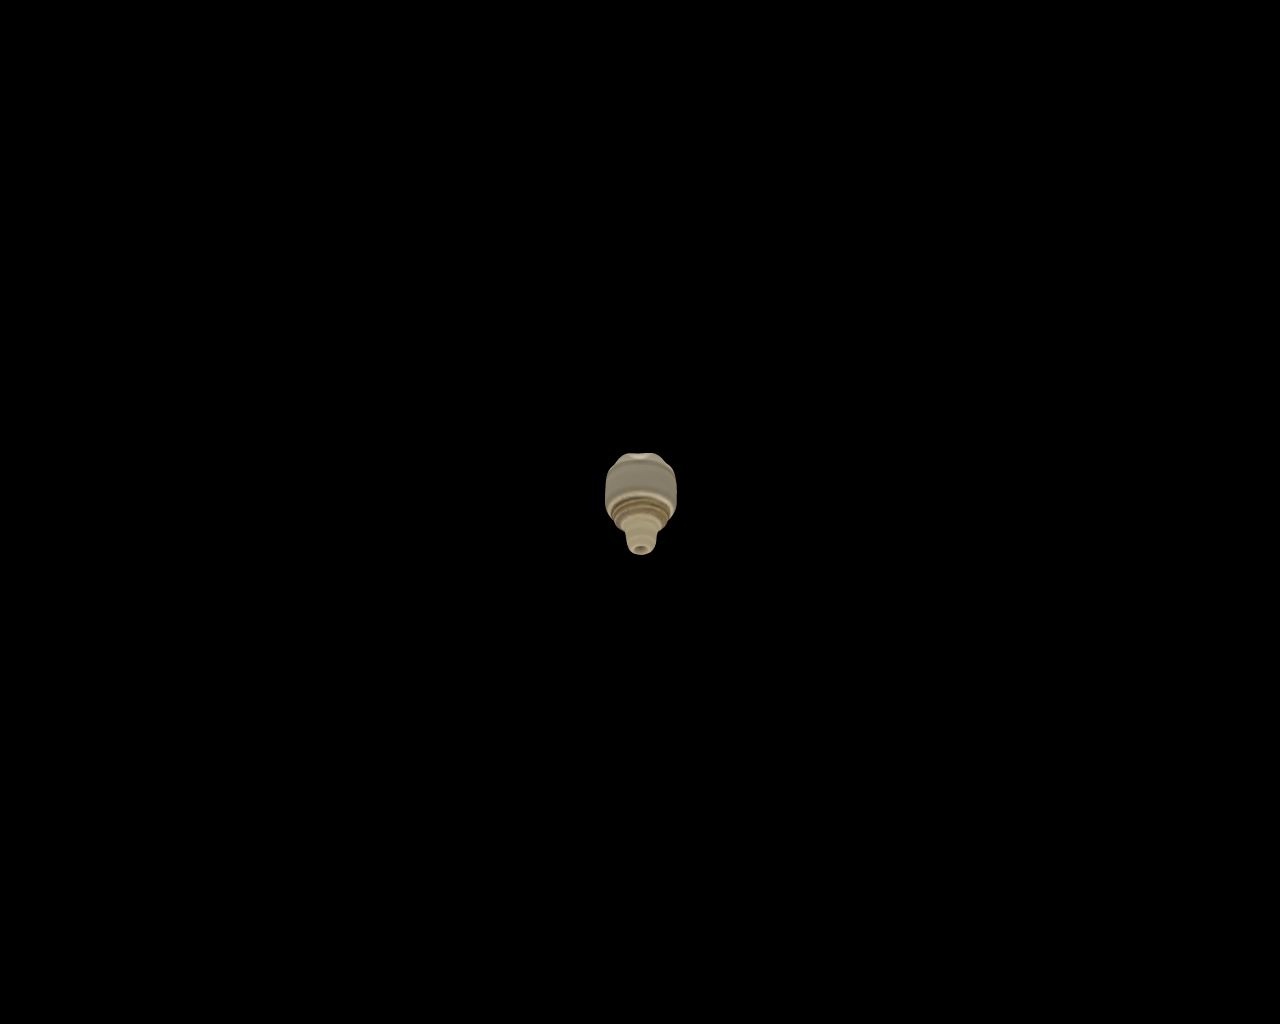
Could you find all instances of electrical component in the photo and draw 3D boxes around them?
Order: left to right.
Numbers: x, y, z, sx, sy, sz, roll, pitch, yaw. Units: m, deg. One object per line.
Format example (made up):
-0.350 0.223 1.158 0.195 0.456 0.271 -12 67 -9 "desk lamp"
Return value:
0.001 -0.003 0.650 0.043 0.062 0.043 0 -33 0 "electrical component"
